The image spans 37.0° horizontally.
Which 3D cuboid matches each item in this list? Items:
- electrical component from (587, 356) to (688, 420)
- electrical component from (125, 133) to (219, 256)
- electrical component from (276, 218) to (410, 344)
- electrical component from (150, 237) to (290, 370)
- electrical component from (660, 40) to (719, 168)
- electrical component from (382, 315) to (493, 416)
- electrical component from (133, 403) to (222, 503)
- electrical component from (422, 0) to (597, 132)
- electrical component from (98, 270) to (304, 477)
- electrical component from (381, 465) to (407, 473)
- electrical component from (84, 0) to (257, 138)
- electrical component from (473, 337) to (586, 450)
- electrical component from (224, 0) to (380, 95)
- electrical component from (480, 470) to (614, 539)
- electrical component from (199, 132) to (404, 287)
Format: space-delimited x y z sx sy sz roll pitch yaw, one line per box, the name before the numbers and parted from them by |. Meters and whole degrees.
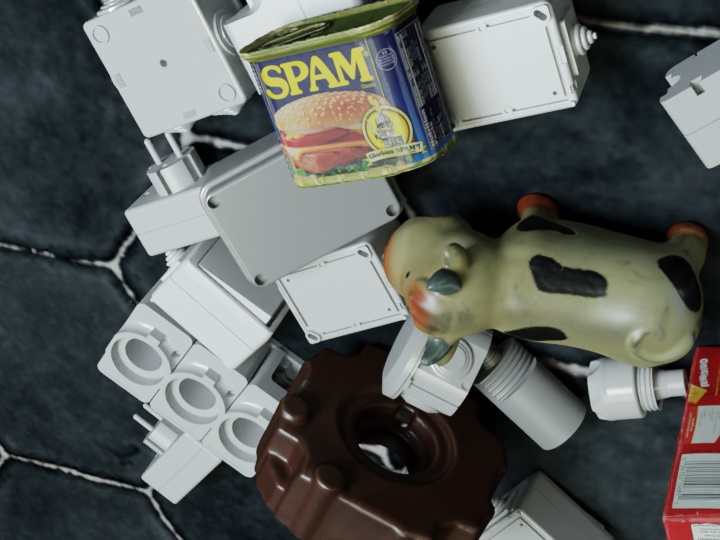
electrical component | 0.186 0.077 0.718 0.062 0.043 0.043 -8 119 25
electrical component | -0.123 -0.061 0.747 0.083 0.047 0.075 -14 115 29
electrical component | 0.000 0.000 0.729 0.096 0.061 0.061 -16 115 30
electrical component | -0.099 0.011 0.776 0.096 0.061 0.061 42 127 -9
electrical component | 0.218 -0.100 0.581 0.089 0.050 0.055 -30 107 34
electrical component | 0.052 0.058 0.737 0.051 0.080 0.080 27 128 -4
electrical component | -0.154 0.139 0.895 0.076 0.047 0.083 40 128 -7
electrical component | 0.088 -0.125 0.609 0.096 0.061 0.061 -9 119 27
electrical component | -0.116 0.082 0.831 0.150 0.061 0.089 37 128 -5
electrical component | 0.043 0.168 0.842 0.061 0.035 0.035 15 127 14
electrical component | -0.116 -0.140 0.690 0.100 0.048 0.099 -15 115 27
electrical component | 0.114 0.083 0.751 0.081 0.043 0.043 43 127 -9
electrical component | -0.030 -0.151 0.646 0.089 0.050 0.055 -14 116 29
electrical component | 0.135 0.199 0.814 0.096 0.061 0.061 42 128 1
electrical component | -0.037 -0.049 0.686 0.113 0.057 0.078 -28 111 5
